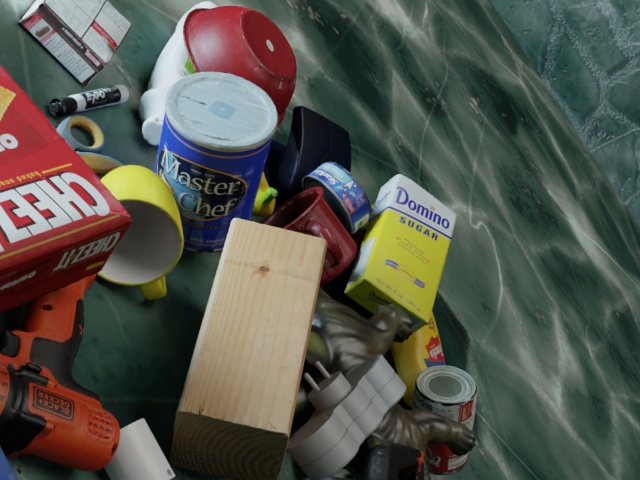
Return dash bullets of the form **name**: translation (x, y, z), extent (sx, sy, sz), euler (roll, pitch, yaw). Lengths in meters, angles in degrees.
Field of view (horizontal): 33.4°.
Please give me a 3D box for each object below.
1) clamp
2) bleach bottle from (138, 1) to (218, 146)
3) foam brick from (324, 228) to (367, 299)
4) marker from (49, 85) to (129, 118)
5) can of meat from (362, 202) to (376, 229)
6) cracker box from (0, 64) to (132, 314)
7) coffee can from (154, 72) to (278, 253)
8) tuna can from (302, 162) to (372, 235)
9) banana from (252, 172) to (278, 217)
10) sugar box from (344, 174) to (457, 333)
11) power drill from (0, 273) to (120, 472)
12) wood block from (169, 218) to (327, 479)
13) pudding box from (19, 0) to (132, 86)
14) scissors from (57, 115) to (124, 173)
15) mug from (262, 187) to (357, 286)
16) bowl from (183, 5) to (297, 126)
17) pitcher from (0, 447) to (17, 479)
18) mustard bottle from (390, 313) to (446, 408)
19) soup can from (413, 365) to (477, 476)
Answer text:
- **clamp**: translation (0.057, 0.238, 0.878), extent (0.164, 0.036, 0.209), euler (71, 20, -4)
- **bleach bottle**: translation (-0.147, -0.177, 1.183), extent (0.102, 0.068, 0.250), euler (46, 30, -15)
- **foam brick**: translation (0.041, 0.026, 1.253), extent (0.053, 0.078, 0.051), euler (60, 27, 8)
- **marker**: translation (-0.226, -0.136, 1.044), extent (0.020, 0.020, 0.121), euler (56, 25, 0)
- **can of meat**: translation (0.075, 0.008, 1.309), extent (0.057, 0.102, 0.084), euler (14, 46, -52)
- **cracker box**: translation (-0.260, -0.051, 0.740), extent (0.214, 0.072, 0.163), euler (47, 36, 12)
- **coffee can**: translation (-0.103, -0.072, 1.004), extent (0.102, 0.140, 0.103), euler (9, 46, -10)
- **tuna can**: translation (0.019, -0.046, 1.212), extent (0.086, 0.033, 0.086), euler (44, -21, 22)
- **banana**: translation (-0.076, -0.085, 1.194), extent (0.037, 0.070, 0.198), euler (12, 36, -28)
- **sugar box**: translation (0.095, 0.013, 1.206), extent (0.093, 0.048, 0.176), euler (35, 48, -16)
- **power drill**: translation (-0.226, 0.064, 0.769), extent (0.184, 0.057, 0.187), euler (33, 36, -38)
- **wood block**: translation (-0.057, 0.092, 0.909), extent (0.091, 0.090, 0.206), euler (13, 48, -1)
- **pudding box**: translation (-0.246, -0.221, 1.088), extent (0.090, 0.039, 0.113), euler (45, 26, -22)
- **scissors**: translation (-0.248, -0.088, 0.954), extent (0.201, 0.016, 0.096), euler (20, 42, -51)
- **mug**: translation (-0.008, 0.001, 1.167), extent (0.081, 0.093, 0.117), euler (54, -18, -16)
- **bowl**: translation (-0.076, -0.205, 1.195), extent (0.162, 0.055, 0.162), euler (36, 37, -34)
- **pitcher**: translation (-0.275, 0.086, 0.591), extent (0.243, 0.149, 0.145), euler (60, 10, 0)
- **mustard bottle**: translation (0.116, 0.136, 1.260), extent (0.096, 0.058, 0.191), euler (26, 48, -64)
- **soup can**: translation (0.134, 0.197, 1.167), extent (0.068, 0.068, 0.102), euler (-75, 169, -58)
